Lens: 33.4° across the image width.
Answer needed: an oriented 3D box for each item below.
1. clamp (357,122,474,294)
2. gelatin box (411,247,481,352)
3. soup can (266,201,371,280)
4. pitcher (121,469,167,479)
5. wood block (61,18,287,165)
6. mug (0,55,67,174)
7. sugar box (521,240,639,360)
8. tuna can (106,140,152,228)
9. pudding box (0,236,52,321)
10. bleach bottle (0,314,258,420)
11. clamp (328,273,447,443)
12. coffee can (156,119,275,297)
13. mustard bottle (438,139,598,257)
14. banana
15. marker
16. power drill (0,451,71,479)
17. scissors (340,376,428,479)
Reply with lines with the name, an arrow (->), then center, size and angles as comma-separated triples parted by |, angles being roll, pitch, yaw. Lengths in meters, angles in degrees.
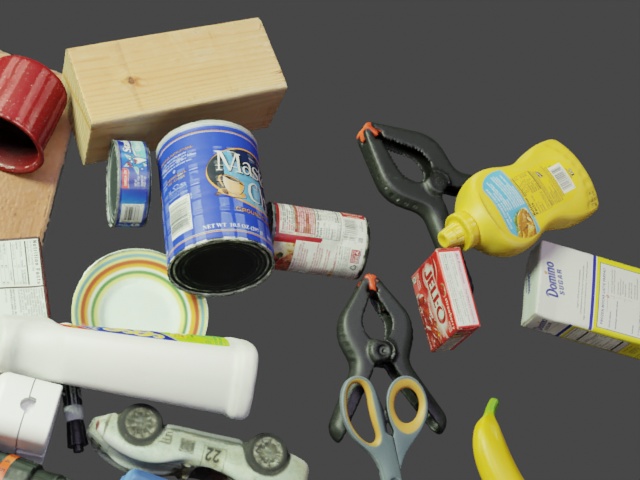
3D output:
clamp -> 0.133, -0.060, 1.169 | 0.210, 0.036, 0.164 | 45, 60, 2
gelatin box -> 0.127, 0.061, 1.089 | 0.030, 0.073, 0.089 | -5, 68, -19
soup can -> -0.007, 0.001, 1.080 | 0.102, 0.069, 0.068 | 8, 64, -14
pitcher -> -0.073, 0.289, 0.884 | 0.243, 0.149, 0.145 | 23, 64, -2
wood block -> -0.151, -0.155, 1.097 | 0.205, 0.090, 0.091 | -14, 71, -22
mug -> -0.309, -0.125, 1.045 | 0.117, 0.093, 0.081 | 1, 53, 23
sugar box -> 0.309, 0.070, 1.158 | 0.176, 0.048, 0.093 | 16, 61, -5
tuna can -> -0.187, -0.055, 1.041 | 0.033, 0.086, 0.086 | 1, 65, -18
pudding box -> -0.310, 0.047, 0.984 | 0.113, 0.039, 0.090 | -4, 66, -21
bleach bottle -> -0.186, 0.104, 0.933 | 0.250, 0.103, 0.068 | 10, 89, -13
clamp -> 0.068, 0.120, 1.065 | 0.120, 0.039, 0.171 | 9, 70, -20
coffee can -> -0.103, -0.031, 1.034 | 0.102, 0.103, 0.140 | 0, 57, -17
mustard bottle -> 0.201, -0.034, 1.132 | 0.191, 0.058, 0.096 | -25, 78, -29
banana -> 0.203, 0.250, 1.044 | 0.069, 0.037, 0.198 | -24, 75, -25
marker -> -0.228, 0.135, 0.977 | 0.020, 0.020, 0.121 | -5, 67, -19
power drill -> -0.293, 0.250, 0.848 | 0.184, 0.057, 0.187 | 13, 47, 10
scissors -> 0.082, 0.218, 1.015 | 0.096, 0.016, 0.202 | -22, 86, -20
